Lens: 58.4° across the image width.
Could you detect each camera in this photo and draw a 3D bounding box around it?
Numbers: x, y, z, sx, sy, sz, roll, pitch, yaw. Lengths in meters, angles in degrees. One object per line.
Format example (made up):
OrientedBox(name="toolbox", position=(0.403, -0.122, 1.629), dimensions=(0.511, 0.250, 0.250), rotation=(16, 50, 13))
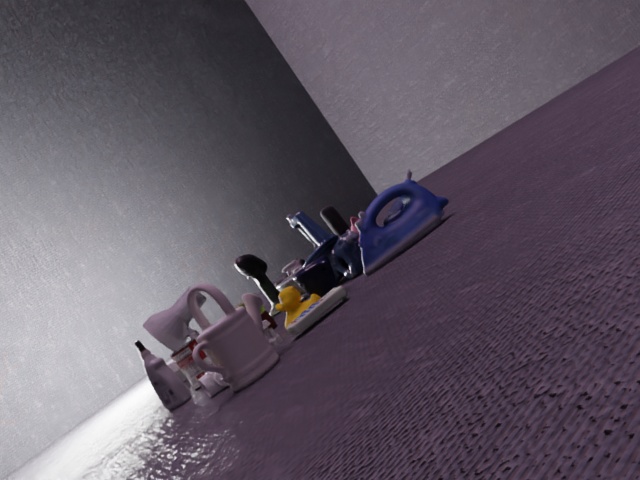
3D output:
OrientedBox(name="camera", position=(-0.090, 0.130, 1.916), dimensions=(0.136, 0.101, 0.143), rotation=(-34, 2, 9))

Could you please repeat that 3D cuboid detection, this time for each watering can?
OrientedBox(name="watering can", position=(-0.163, 0.158, 1.019), dimensions=(0.101, 0.194, 0.173), rotation=(-34, 2, 20))

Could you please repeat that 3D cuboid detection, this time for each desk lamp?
OrientedBox(name="desk lamp", position=(-0.340, 0.248, 1.552), dimensions=(0.203, 0.213, 0.118), rotation=(-35, 2, -12))

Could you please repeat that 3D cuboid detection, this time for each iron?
OrientedBox(name="iron", position=(0.162, -0.046, 1.306), dimensions=(0.259, 0.141, 0.118), rotation=(-35, 2, -22))

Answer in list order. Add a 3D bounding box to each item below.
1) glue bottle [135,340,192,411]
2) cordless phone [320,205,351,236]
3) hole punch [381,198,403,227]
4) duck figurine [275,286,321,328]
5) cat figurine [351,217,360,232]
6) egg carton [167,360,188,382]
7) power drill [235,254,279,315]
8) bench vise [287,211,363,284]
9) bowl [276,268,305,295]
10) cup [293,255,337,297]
OrientedBox(name="glue bottle", position=(-0.359, 0.296, 1.278), dimensions=(0.078, 0.173, 0.037), rotation=(-33, 3, 39))
OrientedBox(name="cordless phone", position=(0.039, -0.006, 1.812), dimensions=(0.147, 0.185, 0.094), rotation=(-34, 2, 14))
OrientedBox(name="hole punch", position=(0.205, -0.053, 1.523), dimensions=(0.101, 0.091, 0.108), rotation=(-35, 2, -13))
OrientedBox(name="duck figurine", position=(-0.048, 0.137, 1.216), dimensions=(0.104, 0.086, 0.078), rotation=(-34, 2, 23))
OrientedBox(name="cat figurine", position=(0.110, -0.008, 1.646), dimensions=(0.128, 0.118, 0.067), rotation=(-35, 2, -19))
OrientedBox(name="egg carton", position=(-0.398, 0.371, 1.670), dimensions=(0.150, 0.069, 0.107), rotation=(-34, 2, 13))
OrientedBox(name="power drill", position=(-0.177, 0.130, 1.763), dimensions=(0.075, 0.208, 0.229), rotation=(-34, 2, 2))
OrientedBox(name="bench vise", position=(0.018, 0.001, 1.435), dimensions=(0.207, 0.220, 0.122), rotation=(-33, 2, 33))
OrientedBox(name="bowl", position=(-0.043, 0.121, 1.697), dimensions=(0.167, 0.075, 0.167), rotation=(-35, 2, 2))
OrientedBox(name="cup", position=(0.007, 0.091, 1.261), dimensions=(0.092, 0.095, 0.117), rotation=(-36, 2, -33))
